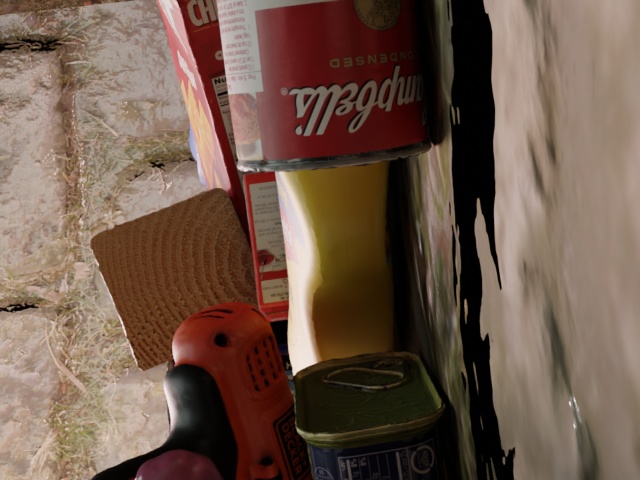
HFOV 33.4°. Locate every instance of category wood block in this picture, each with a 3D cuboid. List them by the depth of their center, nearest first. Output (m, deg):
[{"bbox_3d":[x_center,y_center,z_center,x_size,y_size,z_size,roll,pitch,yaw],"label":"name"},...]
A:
[{"bbox_3d":[-0.100,0.029,0.743,0.206,0.090,0.090,162,86,-80],"label":"wood block"}]

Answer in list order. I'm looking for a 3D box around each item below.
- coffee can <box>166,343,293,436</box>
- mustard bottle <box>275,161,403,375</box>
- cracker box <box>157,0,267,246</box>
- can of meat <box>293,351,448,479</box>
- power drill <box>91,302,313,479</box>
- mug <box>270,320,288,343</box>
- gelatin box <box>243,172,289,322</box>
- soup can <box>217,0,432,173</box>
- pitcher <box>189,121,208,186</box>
[{"bbox_3d":[-0.028,0.122,0.731,0.103,0.140,0.103,173,90,-88],"label":"coffee can"},{"bbox_3d":[0.007,-0.012,0.497,0.096,0.058,0.192,-97,2,-52],"label":"mustard bottle"},{"bbox_3d":[-0.061,-0.109,0.738,0.164,0.072,0.213,-121,14,-55],"label":"cracker box"},{"bbox_3d":[0.024,0.100,0.440,0.102,0.057,0.084,-106,7,-81],"label":"can of meat"},{"bbox_3d":[-0.060,0.142,0.446,0.187,0.057,0.184,-37,-65,-51],"label":"power drill"},{"bbox_3d":[-0.008,0.056,0.842,0.081,0.093,0.117,-89,15,-68],"label":"mug"},{"bbox_3d":[-0.004,0.001,0.634,0.030,0.073,0.089,85,177,-68],"label":"gelatin box"},{"bbox_3d":[0.000,-0.078,0.362,0.068,0.068,0.102,-108,12,-80],"label":"soup can"},{"bbox_3d":[-0.065,-0.171,0.963,0.243,0.144,0.149,90,158,-46],"label":"pitcher"}]
